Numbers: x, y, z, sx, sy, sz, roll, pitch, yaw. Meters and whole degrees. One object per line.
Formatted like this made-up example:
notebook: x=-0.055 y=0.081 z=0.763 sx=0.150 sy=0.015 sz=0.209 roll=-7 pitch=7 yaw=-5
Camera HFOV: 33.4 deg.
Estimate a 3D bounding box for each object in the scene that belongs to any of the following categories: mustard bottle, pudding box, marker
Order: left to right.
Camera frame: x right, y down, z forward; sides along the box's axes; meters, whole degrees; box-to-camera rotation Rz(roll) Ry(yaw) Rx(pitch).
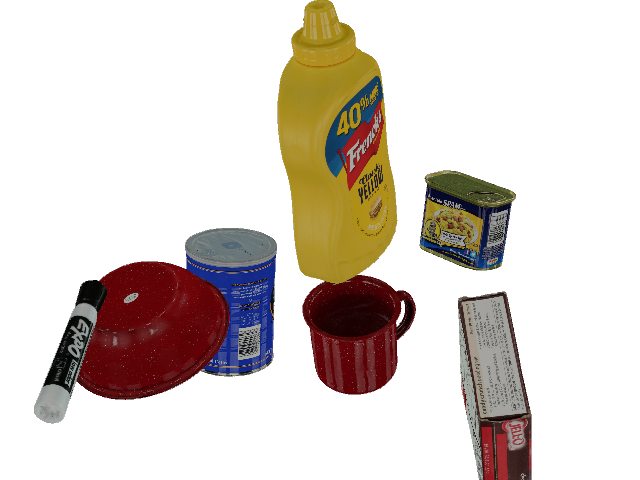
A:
marker: x=-0.159 y=0.067 z=0.688 sx=0.020 sy=0.020 sz=0.121 roll=0 pitch=38 yaw=5
mustard bottle: x=0.010 y=-0.071 z=0.724 sx=0.058 sy=0.191 sz=0.096 roll=16 pitch=43 yaw=30
pudding box: x=0.120 y=0.106 z=0.736 sx=0.039 sy=0.090 sz=0.113 roll=-7 pitch=43 yaw=2

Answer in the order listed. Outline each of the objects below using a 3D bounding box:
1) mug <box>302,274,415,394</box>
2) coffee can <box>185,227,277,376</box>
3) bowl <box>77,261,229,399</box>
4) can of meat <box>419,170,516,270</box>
mug: x=0.042 y=0.088 z=1.031 sx=0.117 sy=0.081 sz=0.093 roll=-26 pitch=43 yaw=-24
coffee can: x=-0.102 y=0.068 z=1.213 sx=0.103 sy=0.140 sz=0.103 roll=2 pitch=21 yaw=-1
bowl: x=-0.170 y=0.071 z=1.003 sx=0.162 sy=0.055 sz=0.162 roll=-9 pitch=42 yaw=8
can of meat: x=0.160 y=-0.022 z=1.181 sx=0.057 sy=0.084 sz=0.102 roll=-16 pitch=30 yaw=-42
